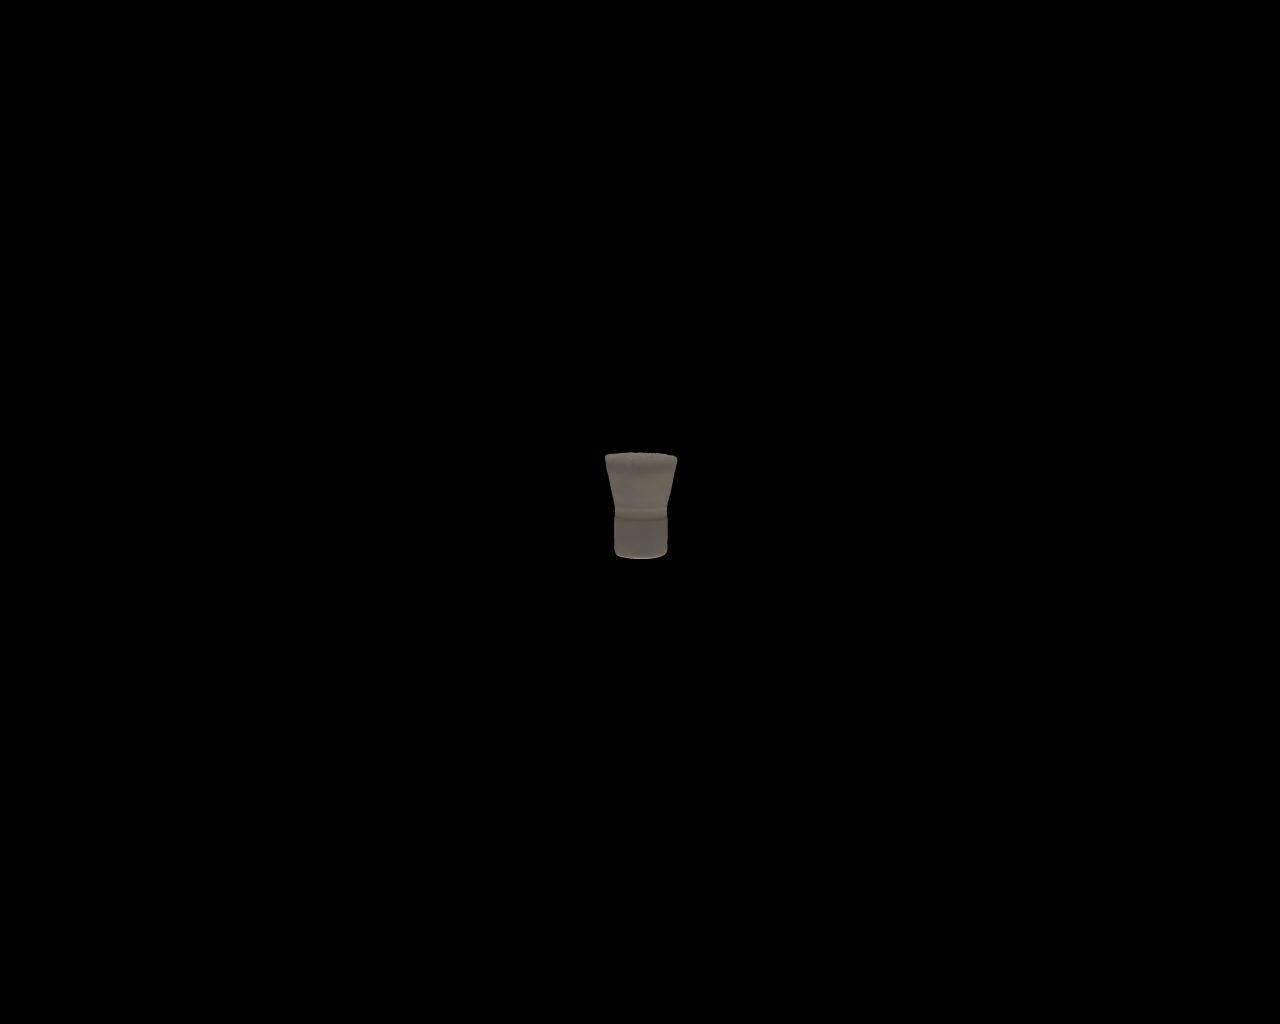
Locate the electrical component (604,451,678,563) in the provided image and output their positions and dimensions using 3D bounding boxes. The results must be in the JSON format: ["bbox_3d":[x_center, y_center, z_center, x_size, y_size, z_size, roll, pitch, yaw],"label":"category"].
[{"bbox_3d":[0.001,-0.003,0.650,0.044,0.065,0.044,0,8,0],"label":"electrical component"}]
